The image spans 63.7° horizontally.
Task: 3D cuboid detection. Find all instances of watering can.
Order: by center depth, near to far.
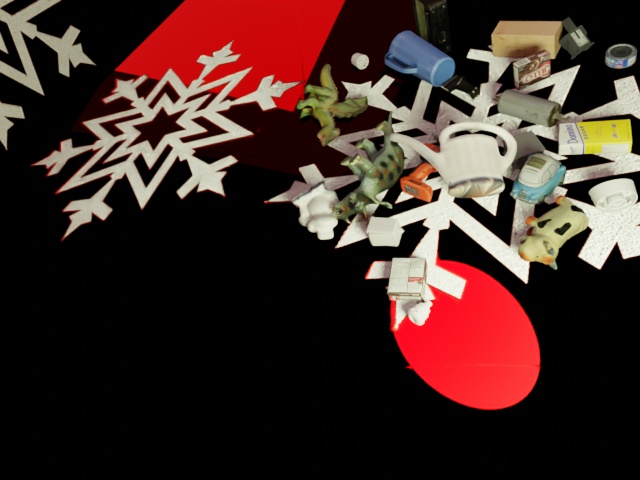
[{"bbox_3d":[0.372,-0.218,1.417,0.347,0.102,0.228,-4,71,1],"label":"watering can"}]

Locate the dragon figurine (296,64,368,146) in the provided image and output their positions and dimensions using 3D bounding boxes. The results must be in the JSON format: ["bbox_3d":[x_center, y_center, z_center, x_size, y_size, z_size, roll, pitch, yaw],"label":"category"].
[{"bbox_3d":[0.058,-0.506,1.887,0.243,0.119,0.419,16,59,13],"label":"dragon figurine"}]

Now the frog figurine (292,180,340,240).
[{"bbox_3d":[0.005,-0.077,1.531,0.138,0.121,0.160,-27,81,-13],"label":"frog figurine"}]
